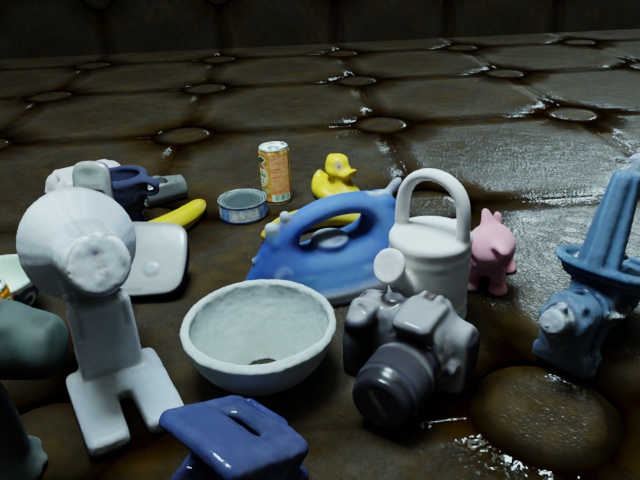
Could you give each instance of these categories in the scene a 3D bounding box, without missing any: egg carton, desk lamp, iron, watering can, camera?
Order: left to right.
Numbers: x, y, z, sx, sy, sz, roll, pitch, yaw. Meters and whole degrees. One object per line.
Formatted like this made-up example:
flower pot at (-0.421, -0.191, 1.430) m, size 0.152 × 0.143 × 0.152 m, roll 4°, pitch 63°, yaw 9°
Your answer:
egg carton at (-0.424, -0.098, 1.060) m, size 0.151 × 0.069 × 0.107 m, roll -21°, pitch 34°, yaw -32°
desk lamp at (-0.224, 0.065, 0.587) m, size 0.118 × 0.214 × 0.202 m, roll -18°, pitch 32°, yaw -27°
iron at (0.007, 0.003, 0.765) m, size 0.259 × 0.141 × 0.118 m, roll -14°, pitch 30°, yaw -21°
camera at (0.077, 0.116, 0.591) m, size 0.142 × 0.101 × 0.137 m, roll 16°, pitch 33°, yaw 30°
watering can at (0.130, 0.012, 0.683) m, size 0.100 × 0.194 × 0.173 m, roll 7°, pitch 30°, yaw 17°

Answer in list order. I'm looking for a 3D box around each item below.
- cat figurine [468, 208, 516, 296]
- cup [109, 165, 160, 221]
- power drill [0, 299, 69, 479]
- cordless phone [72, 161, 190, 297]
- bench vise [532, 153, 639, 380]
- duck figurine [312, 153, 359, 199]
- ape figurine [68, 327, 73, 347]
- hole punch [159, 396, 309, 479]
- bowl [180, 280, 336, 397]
cat figurine at (0.228, 0.008, 0.764) m, size 0.067 × 0.118 × 0.128 m, roll 9°, pitch 30°, yaw 21°
cup at (-0.319, -0.069, 0.970) m, size 0.117 × 0.095 × 0.092 m, roll 6°, pitch 29°, yaw 14°
power drill at (-0.323, 0.127, 0.484) m, size 0.229 × 0.209 × 0.075 m, roll -3°, pitch 28°, yaw -2°
cordless phone at (-0.257, -0.016, 0.771) m, size 0.147 × 0.185 × 0.094 m, roll -2°, pitch 28°, yaw 0°
bench vise at (0.311, 0.029, 0.610) m, size 0.121 × 0.220 × 0.208 m, roll 12°, pitch 31°, yaw 25°
duck figurine at (0.028, -0.117, 1.045) m, size 0.078 × 0.086 × 0.104 m, roll -26°, pitch 36°, yaw -37°
ape figurine at (-0.267, 0.086, 0.682) m, size 0.078 × 0.092 × 0.075 m, roll -24°, pitch 35°, yaw -35°
hole punch at (-0.073, 0.178, 0.497) m, size 0.108 × 0.091 × 0.101 m, roll 21°, pitch 36°, yaw 36°
bowl at (-0.065, 0.116, 0.628) m, size 0.167 × 0.075 × 0.167 m, roll -2°, pitch 28°, yaw 1°
